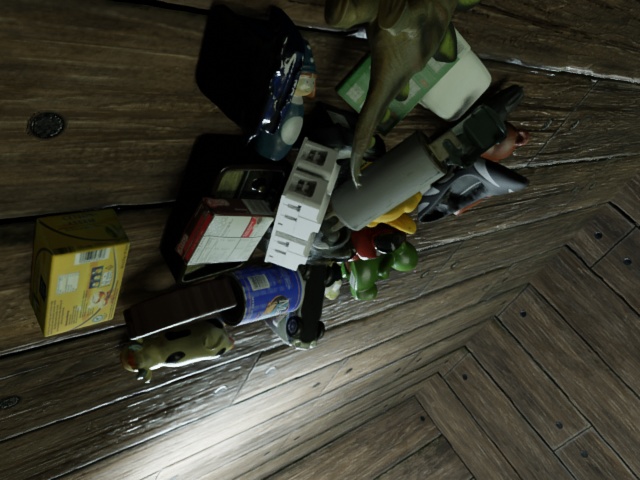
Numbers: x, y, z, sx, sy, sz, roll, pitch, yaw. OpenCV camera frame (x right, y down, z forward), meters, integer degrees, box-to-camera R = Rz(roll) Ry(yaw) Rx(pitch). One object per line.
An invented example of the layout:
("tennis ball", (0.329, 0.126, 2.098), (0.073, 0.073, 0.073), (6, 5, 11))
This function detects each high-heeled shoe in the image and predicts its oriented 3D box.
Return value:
("high-heeled shoe", (0.279, -0.080, 1.028), (0.086, 0.249, 0.145), (27, 92, -25))

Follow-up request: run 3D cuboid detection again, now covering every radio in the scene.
("radio", (-0.139, -0.042, 0.784), (0.131, 0.073, 0.229), (-11, 143, -42))

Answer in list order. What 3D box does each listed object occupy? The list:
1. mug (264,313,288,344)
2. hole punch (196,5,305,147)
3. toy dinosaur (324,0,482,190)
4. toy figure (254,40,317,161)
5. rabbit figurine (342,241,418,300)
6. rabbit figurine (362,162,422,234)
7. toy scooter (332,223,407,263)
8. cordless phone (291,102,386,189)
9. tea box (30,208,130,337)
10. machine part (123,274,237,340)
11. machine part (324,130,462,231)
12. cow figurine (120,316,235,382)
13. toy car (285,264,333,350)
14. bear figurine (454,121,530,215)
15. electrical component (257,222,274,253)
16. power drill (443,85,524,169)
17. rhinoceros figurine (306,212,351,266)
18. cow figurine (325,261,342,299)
("mug", (-0.067, 0.166, 1.211), (0.107, 0.081, 0.109), (-44, 155, -9))
("hole punch", (-0.064, -0.190, 0.604), (0.092, 0.116, 0.142), (-21, 151, -45))
("toy dinosaur", (0.110, -0.270, 0.650), (0.198, 0.105, 0.471), (-4, 128, -51))
("toy figure", (-0.040, -0.179, 0.692), (0.154, 0.058, 0.064), (-65, 178, 28))
("rabbit figurine", (0.138, 0.032, 1.203), (0.170, 0.121, 0.158), (-11, 124, -17))
("rabbit figurine", (0.105, -0.075, 0.980), (0.162, 0.122, 0.173), (13, 166, -8))
("toy scooter", (0.103, -0.011, 1.086), (0.184, 0.075, 0.135), (-8, -158, 37))
("cordless phone", (0.000, -0.112, 0.840), (0.146, 0.089, 0.184), (0, 139, -51))
("tea box", (-0.319, 0.044, 0.708), (0.098, 0.068, 0.169), (-11, 145, -41))
("machine part", (-0.225, 0.108, 0.870), (0.179, 0.056, 0.179), (-19, 176, -1))
("machine part", (0.101, -0.088, 0.815), (0.243, 0.079, 0.079), (-34, 157, 27))
("cow figurine", (-0.261, 0.195, 0.966), (0.195, 0.085, 0.127), (-13, 177, -2))
("toy car", (-0.024, 0.119, 1.082), (0.073, 0.056, 0.201), (16, 79, -39))
("bear figurine", (0.332, -0.164, 1.120), (0.132, 0.120, 0.195), (-15, 144, -31))
("electrical component", (-0.103, -0.008, 0.893), (0.021, 0.063, 0.094), (-51, 167, -38))
("power drill", (0.284, -0.206, 0.980), (0.232, 0.086, 0.207), (-38, -171, 18))
("rhinoceros figurine", (-0.002, -0.003, 0.973), (0.112, 0.073, 0.190), (5, 165, -18))
("cow figurine", (-0.025, 0.099, 1.158), (0.167, 0.068, 0.098), (-20, 145, -35))
